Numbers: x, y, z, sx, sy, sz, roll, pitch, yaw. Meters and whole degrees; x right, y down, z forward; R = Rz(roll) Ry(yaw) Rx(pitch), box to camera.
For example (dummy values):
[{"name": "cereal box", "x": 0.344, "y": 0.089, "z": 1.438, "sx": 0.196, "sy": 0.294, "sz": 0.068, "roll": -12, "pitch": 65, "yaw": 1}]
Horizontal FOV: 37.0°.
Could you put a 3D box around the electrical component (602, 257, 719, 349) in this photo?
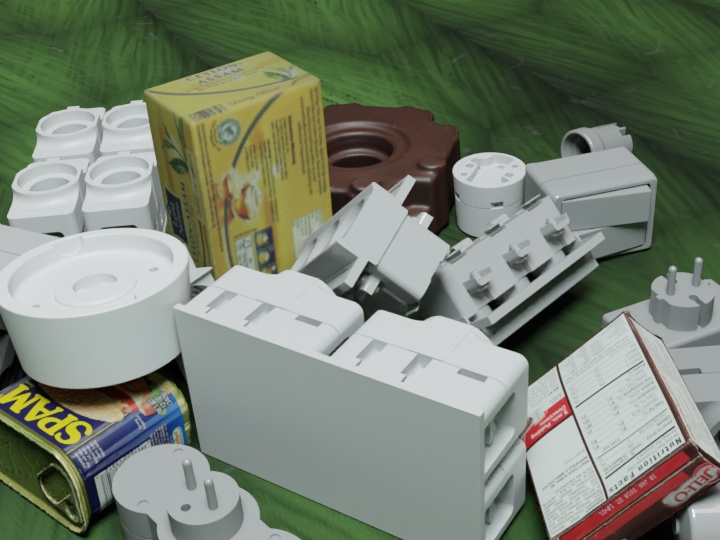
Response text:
[{"name": "electrical component", "x": 0.196, "y": 0.027, "z": 0.657, "sx": 0.083, "sy": 0.075, "sz": 0.047, "roll": -17, "pitch": 35, "yaw": -17}]

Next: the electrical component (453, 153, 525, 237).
[{"name": "electrical component", "x": 0.099, "y": -0.056, "z": 0.820, "sx": 0.055, "sy": 0.047, "sz": 0.055, "roll": -3, "pitch": 33, "yaw": 2}]

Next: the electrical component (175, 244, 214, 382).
[{"name": "electrical component", "x": -0.121, "y": 0.029, "z": 0.700, "sx": 0.064, "sy": 0.081, "sz": 0.042, "roll": -4, "pitch": 25, "yaw": 45}]

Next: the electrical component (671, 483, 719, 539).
[{"name": "electrical component", "x": 0.193, "y": 0.126, "z": 0.539, "sx": 0.078, "sy": 0.040, "sz": 0.040, "roll": -3, "pitch": 33, "yaw": 2}]

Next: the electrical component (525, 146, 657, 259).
[{"name": "electrical component", "x": 0.174, "y": -0.046, "z": 0.782, "sx": 0.096, "sy": 0.061, "sz": 0.061, "roll": -11, "pitch": 34, "yaw": -10}]

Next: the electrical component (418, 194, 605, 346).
[{"name": "electrical component", "x": 0.092, "y": 0.003, "z": 0.705, "sx": 0.121, "sy": 0.063, "sz": 0.079, "roll": -33, "pitch": 2, "yaw": -36}]

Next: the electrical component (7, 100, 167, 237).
[{"name": "electrical component", "x": -0.212, "y": -0.075, "z": 0.875, "sx": 0.105, "sy": 0.060, "sz": 0.186, "roll": -5, "pitch": 33, "yaw": -1}]

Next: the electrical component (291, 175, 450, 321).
[{"name": "electrical component", "x": 0.000, "y": 0.000, "z": 0.660, "sx": 0.063, "sy": 0.121, "sz": 0.078, "roll": 35, "pitch": 65, "yaw": -10}]

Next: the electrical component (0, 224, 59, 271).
[{"name": "electrical component", "x": -0.245, "y": 0.011, "z": 0.747, "sx": 0.096, "sy": 0.061, "sz": 0.061, "roll": 12, "pitch": 37, "yaw": 23}]

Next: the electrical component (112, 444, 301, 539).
[{"name": "electrical component", "x": -0.076, "y": 0.127, "z": 0.540, "sx": 0.052, "sy": 0.073, "sz": 0.138, "roll": -28, "pitch": 40, "yaw": -31}]

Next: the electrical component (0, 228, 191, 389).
[{"name": "electrical component", "x": -0.147, "y": 0.026, "z": 0.613, "sx": 0.108, "sy": 0.060, "sz": 0.108, "roll": -4, "pitch": 27, "yaw": 2}]

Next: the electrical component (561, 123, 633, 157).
[{"name": "electrical component", "x": 0.195, "y": -0.100, "z": 0.884, "sx": 0.046, "sy": 0.040, "sz": 0.040, "roll": -17, "pitch": 35, "yaw": -29}]

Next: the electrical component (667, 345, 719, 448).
[{"name": "electrical component", "x": 0.210, "y": 0.078, "z": 0.601, "sx": 0.089, "sy": 0.050, "sz": 0.055, "roll": -5, "pitch": 33, "yaw": 0}]

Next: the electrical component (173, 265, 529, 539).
[{"name": "electrical component", "x": -0.003, "y": 0.073, "z": 0.585, "sx": 0.186, "sy": 0.105, "sz": 0.060, "roll": 17, "pitch": 39, "yaw": 29}]
